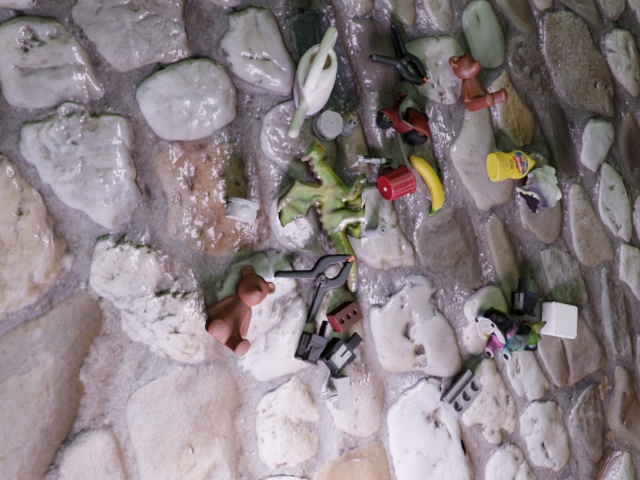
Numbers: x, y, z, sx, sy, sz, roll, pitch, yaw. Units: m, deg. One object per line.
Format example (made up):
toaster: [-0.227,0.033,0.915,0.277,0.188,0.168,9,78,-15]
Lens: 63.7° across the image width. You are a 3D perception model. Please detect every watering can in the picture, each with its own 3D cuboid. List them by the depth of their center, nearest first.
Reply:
watering can: [-0.027,-0.389,1.351,0.104,0.222,0.352,20,75,-2]

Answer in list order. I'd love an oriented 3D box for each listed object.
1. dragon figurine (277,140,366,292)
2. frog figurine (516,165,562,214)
dragon figurine: [0.004,-0.070,1.397,0.243,0.121,0.412,5,84,-7]
frog figurine: [0.764,-0.187,1.748,0.138,0.121,0.161,45,78,7]
